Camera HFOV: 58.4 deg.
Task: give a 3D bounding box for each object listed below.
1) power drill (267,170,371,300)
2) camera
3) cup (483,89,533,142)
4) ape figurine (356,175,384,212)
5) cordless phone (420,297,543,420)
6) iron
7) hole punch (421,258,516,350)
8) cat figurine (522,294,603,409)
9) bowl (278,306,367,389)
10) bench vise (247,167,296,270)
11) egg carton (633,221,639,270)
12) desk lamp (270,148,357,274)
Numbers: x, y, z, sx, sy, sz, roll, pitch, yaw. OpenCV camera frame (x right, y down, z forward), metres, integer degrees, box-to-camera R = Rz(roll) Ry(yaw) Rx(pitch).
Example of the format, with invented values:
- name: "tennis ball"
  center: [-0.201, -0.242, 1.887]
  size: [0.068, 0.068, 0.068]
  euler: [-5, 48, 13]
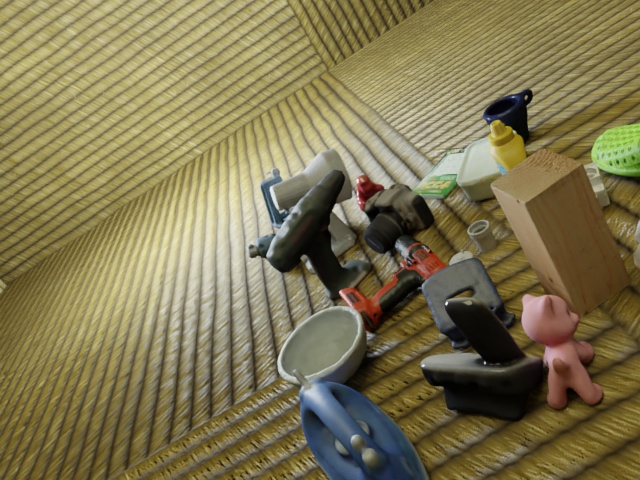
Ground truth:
- name: "power drill"
  center: [0.011, 0.004, 1.145]
  size: [0.230, 0.209, 0.075]
  euler: [-45, 27, -19]
- name: "camera"
  center: [0.139, -0.046, 1.201]
  size: [0.137, 0.101, 0.142]
  euler: [-46, 28, -23]
- name: "cup"
  center: [0.421, -0.260, 1.237]
  size: [0.118, 0.095, 0.091]
  euler: [-37, 25, -5]
- name: "ape figurine"
  center: [0.115, -0.113, 1.358]
  size: [0.078, 0.092, 0.076]
  euler: [-35, 25, 0]
- name: "cordless phone"
  center: [0.186, 0.134, 0.731]
  size: [0.147, 0.185, 0.094]
  euler: [-10, 35, 41]
- name: "iron"
  center: [0.047, 0.259, 0.735]
  size: [0.119, 0.142, 0.257]
  euler: [-41, 26, -12]
- name: "hole punch"
  center: [0.222, 0.094, 0.868]
  size: [0.108, 0.091, 0.101]
  euler: [-29, 26, 12]
- name: "cat figurine"
  center: [0.289, 0.123, 0.705]
  size: [0.067, 0.118, 0.128]
  euler: [-22, 28, 26]
- name: "bowl"
  center: [0.016, 0.195, 0.964]
  size: [0.167, 0.075, 0.167]
  euler: [-28, 26, 15]
- name: "bench vise"
  center: [-0.091, -0.045, 1.340]
  size: [0.208, 0.220, 0.121]
  euler: [-45, 27, -20]
- name: "egg carton"
  center: [0.486, 0.001, 0.734]
  size: [0.150, 0.069, 0.107]
  euler: [-13, 33, 38]
- name: "desk lamp"
  center: [-0.001, -0.071, 1.283]
  size: [0.203, 0.214, 0.117]
  euler: [-37, 25, -4]
